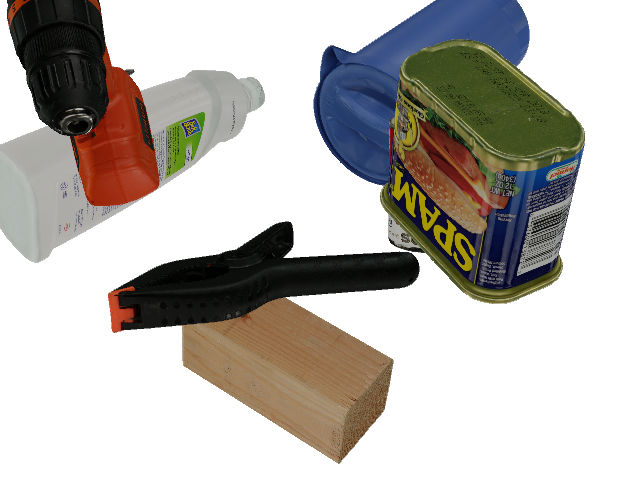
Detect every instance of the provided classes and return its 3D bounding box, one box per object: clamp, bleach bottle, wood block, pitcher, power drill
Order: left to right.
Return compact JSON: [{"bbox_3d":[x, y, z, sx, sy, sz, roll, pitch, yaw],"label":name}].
[{"bbox_3d":[-0.148,-0.101,0.670,0.057,0.184,0.187,-13,-30,-5],"label":"power drill"},{"bbox_3d":[-0.151,-0.078,0.904,0.250,0.103,0.068,-29,60,-34],"label":"bleach bottle"},{"bbox_3d":[-0.046,0.027,0.749,0.209,0.036,0.165,-17,18,-41],"label":"clamp"},{"bbox_3d":[-0.037,0.128,1.118,0.206,0.090,0.090,29,48,22],"label":"wood block"},{"bbox_3d":[0.119,-0.160,1.083,0.145,0.149,0.242,20,45,31],"label":"pitcher"}]

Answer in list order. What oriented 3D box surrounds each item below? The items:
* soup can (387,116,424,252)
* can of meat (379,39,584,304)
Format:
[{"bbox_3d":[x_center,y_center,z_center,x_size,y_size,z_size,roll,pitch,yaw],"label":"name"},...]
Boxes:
[{"bbox_3d":[0.089,-0.048,0.875,0.068,0.102,0.068,0,19,0],"label":"soup can"},{"bbox_3d":[0.075,-0.035,0.508,0.057,0.084,0.102,-20,47,-23],"label":"can of meat"}]
